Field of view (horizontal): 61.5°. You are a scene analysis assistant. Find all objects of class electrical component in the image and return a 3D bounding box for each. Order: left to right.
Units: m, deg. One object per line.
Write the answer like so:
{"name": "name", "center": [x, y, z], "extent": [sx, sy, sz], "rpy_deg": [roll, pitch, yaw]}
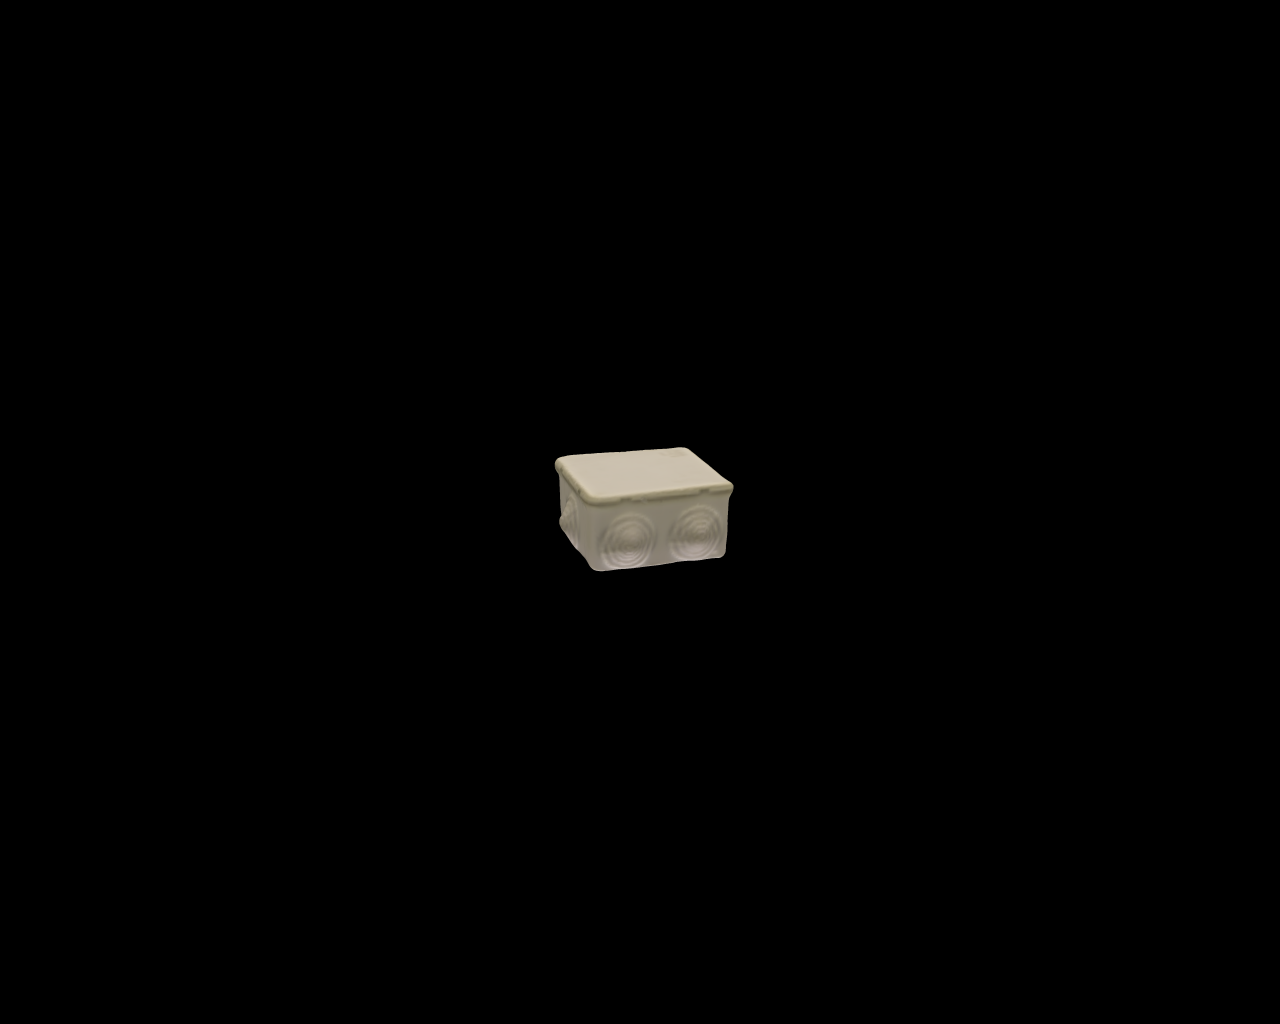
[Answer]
{"name": "electrical component", "center": [0.001, -0.003, 0.650], "extent": [0.100, 0.048, 0.100], "rpy_deg": [-6, 20, -16]}
